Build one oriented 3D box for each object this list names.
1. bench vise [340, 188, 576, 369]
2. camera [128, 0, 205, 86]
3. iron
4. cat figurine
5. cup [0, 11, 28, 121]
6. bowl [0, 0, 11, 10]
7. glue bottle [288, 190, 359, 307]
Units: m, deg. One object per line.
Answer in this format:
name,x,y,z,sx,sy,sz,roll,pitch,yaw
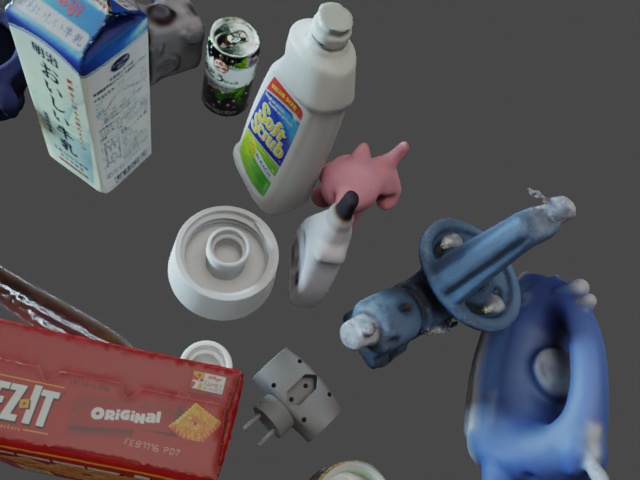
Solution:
bench vise,0.126,0.046,0.519,0.121,0.219,0.208,43,62,6
camera,-0.216,-0.247,0.621,0.143,0.100,0.136,-28,76,-26
iron,0.229,0.123,0.558,0.119,0.141,0.258,17,62,-8
cat figurine,0.044,-0.064,0.604,0.128,0.117,0.067,-32,78,-26
cup,-0.313,-0.149,0.551,0.092,0.095,0.117,-30,77,-26
bowl,-0.391,-0.287,0.603,0.168,0.074,0.167,7,64,-13
glue bottle,0.005,0.002,0.530,0.037,0.173,0.078,6,64,-13
